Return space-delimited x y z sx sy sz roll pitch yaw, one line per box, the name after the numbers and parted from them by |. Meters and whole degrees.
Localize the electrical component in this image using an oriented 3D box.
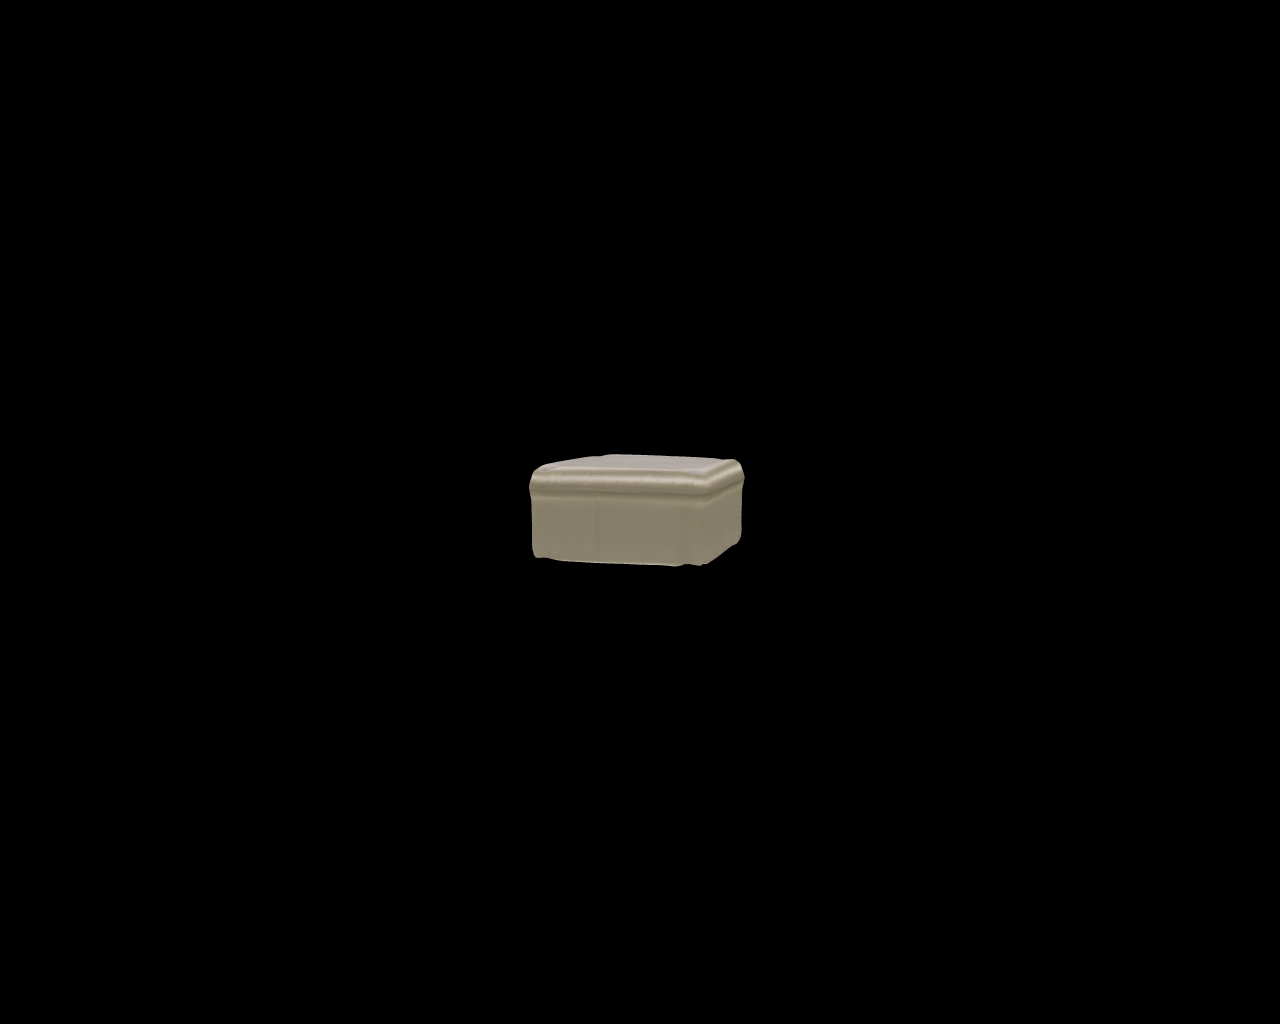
0.001 -0.003 0.650 0.109 0.056 0.109 2 8 18 | electrical component
